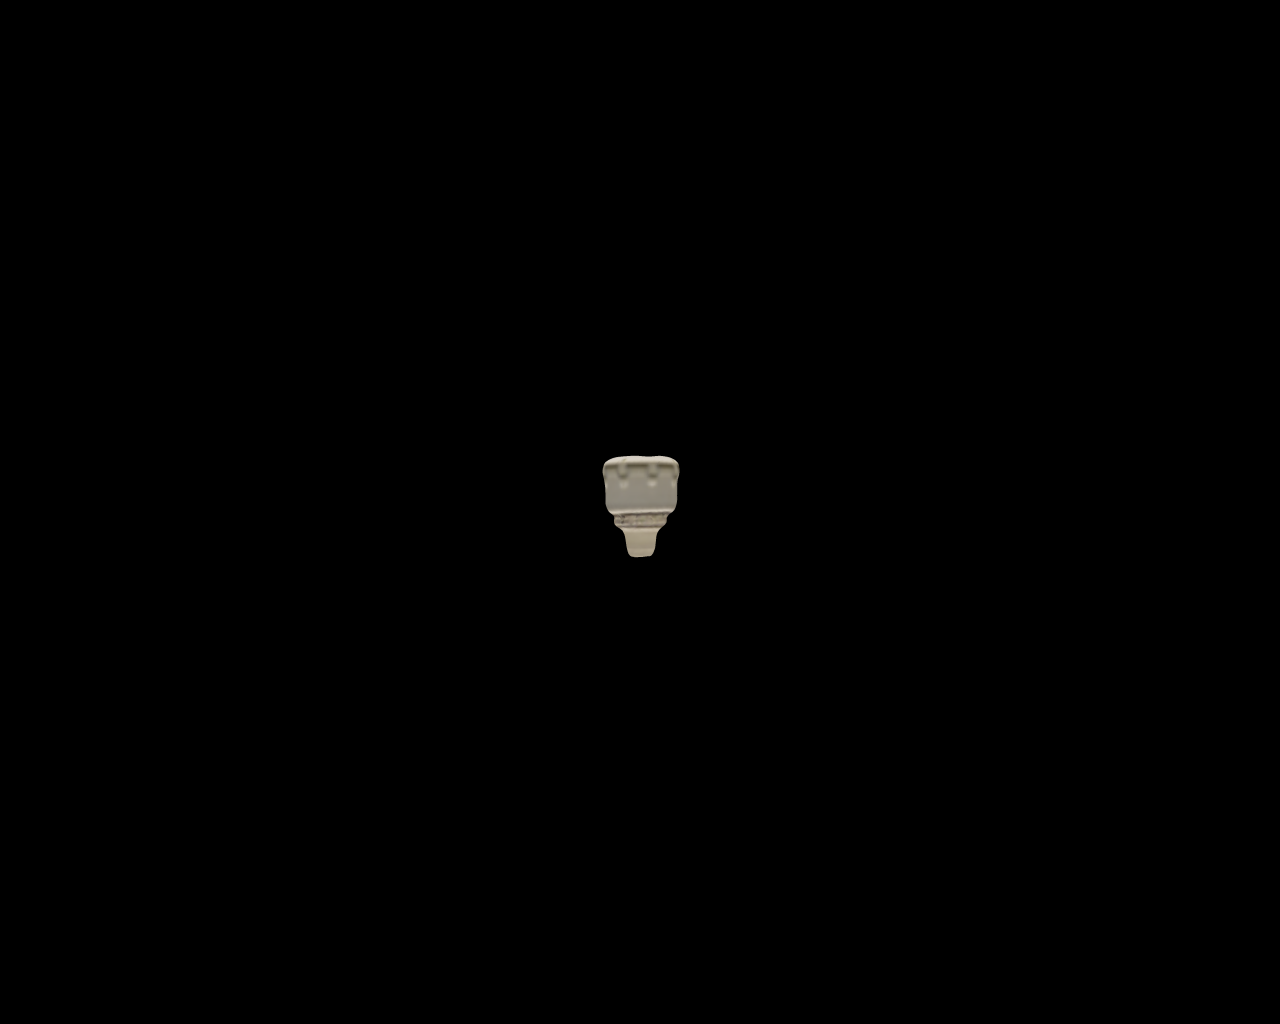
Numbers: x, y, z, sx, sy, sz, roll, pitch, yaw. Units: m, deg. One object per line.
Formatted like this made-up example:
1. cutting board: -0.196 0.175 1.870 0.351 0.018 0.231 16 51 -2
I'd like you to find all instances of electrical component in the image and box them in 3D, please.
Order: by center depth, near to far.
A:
1. electrical component: 0.001 -0.003 0.650 0.048 0.062 0.048 0 -2 0
